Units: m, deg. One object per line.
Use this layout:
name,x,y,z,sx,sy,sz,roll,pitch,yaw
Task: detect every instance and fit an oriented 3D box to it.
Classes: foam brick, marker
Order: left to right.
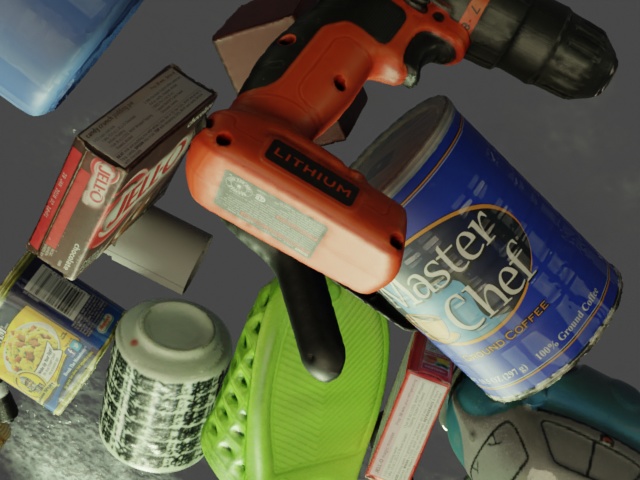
marker,-0.253,0.092,0.812,0.020,0.020,0.121,2,124,17
foam brick,-0.015,-0.093,0.583,0.051,0.053,0.078,-11,119,25

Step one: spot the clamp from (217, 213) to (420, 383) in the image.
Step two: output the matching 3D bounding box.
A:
clamp,-0.004,0.001,0.621,0.039,0.120,0.171,-40,69,27

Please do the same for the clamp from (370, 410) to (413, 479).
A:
clamp,0.089,0.227,0.776,0.164,0.036,0.210,21,124,5

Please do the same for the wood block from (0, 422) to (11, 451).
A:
wood block,-0.367,0.145,0.844,0.206,0.090,0.091,-1,123,19

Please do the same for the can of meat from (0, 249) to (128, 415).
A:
can of meat,-0.193,0.066,0.751,0.084,0.057,0.102,35,127,-8

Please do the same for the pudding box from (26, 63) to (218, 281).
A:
pudding box,-0.113,-0.041,0.613,0.039,0.113,0.090,35,127,-2

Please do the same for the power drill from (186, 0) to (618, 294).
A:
power drill,0.036,-0.071,0.502,0.184,0.187,0.057,28,151,1

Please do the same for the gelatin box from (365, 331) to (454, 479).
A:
gelatin box,0.060,0.101,0.669,0.030,0.073,0.089,19,118,4

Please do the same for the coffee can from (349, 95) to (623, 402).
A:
coffee can,0.080,0.005,0.586,0.140,0.102,0.103,43,126,-12

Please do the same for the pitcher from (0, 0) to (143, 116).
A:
pitcher,-0.216,-0.169,0.552,0.242,0.145,0.149,39,149,-13
